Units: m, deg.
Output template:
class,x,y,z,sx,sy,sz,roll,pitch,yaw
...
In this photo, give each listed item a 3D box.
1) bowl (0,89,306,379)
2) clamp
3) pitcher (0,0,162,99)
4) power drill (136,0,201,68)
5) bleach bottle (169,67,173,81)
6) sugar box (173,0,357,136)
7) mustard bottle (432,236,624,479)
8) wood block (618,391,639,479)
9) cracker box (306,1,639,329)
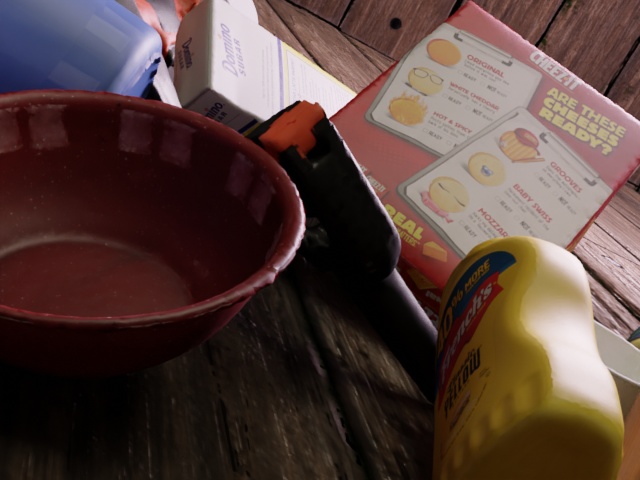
class,x,y,z,sx,sy,sz,roll,pitch,yaw
bowl,-0.089,0.002,0.404,0.162,0.055,0.162,8,33,-6
clamp,0.013,0.003,0.528,0.165,0.036,0.210,43,-12,19
pitcher,-0.202,-0.120,0.512,0.242,0.145,0.149,31,25,-6
power drill,-0.116,-0.127,0.755,0.184,0.057,0.187,55,31,6
bleach bottle,-0.161,-0.182,0.956,0.102,0.068,0.251,19,15,-37
sugar box,-0.024,-0.088,0.752,0.176,0.048,0.093,28,44,-35
mustard bottle,0.084,0.052,0.474,0.058,0.096,0.191,22,29,-5
wood block,0.185,0.083,0.453,0.090,0.091,0.205,33,50,10
cracker box,0.094,-0.040,0.692,0.164,0.072,0.213,39,55,11
